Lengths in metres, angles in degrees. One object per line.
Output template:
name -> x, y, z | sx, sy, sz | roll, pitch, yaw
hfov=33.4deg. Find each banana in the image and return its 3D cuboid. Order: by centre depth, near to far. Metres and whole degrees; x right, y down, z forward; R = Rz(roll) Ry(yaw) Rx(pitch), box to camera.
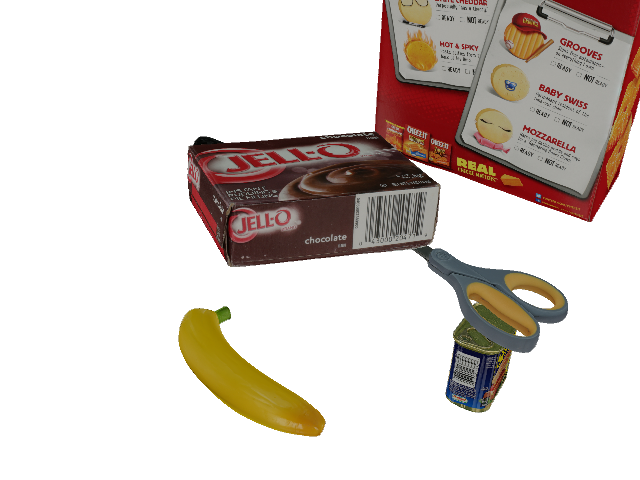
banana -> -0.068, 0.099, 0.856 | 0.069, 0.037, 0.198 | -11, 30, -25

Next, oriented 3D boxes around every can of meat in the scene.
can of meat -> 0.179, 0.129, 1.183 | 0.057, 0.084, 0.102 | 17, 29, 20

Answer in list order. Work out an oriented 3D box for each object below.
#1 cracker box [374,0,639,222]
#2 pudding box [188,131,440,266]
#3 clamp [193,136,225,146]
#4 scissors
cracker box -> 0.125, -0.134, 0.678 | 0.164, 0.214, 0.072 | 22, 46, 21
pudding box -> -0.006, -0.025, 0.560 | 0.113, 0.039, 0.090 | -4, 25, -19
clamp -> -0.016, -0.044, 1.058 | 0.209, 0.036, 0.165 | 15, 20, -21
scissors -> 0.115, 0.018, 0.844 | 0.096, 0.016, 0.202 | -9, 39, -29
